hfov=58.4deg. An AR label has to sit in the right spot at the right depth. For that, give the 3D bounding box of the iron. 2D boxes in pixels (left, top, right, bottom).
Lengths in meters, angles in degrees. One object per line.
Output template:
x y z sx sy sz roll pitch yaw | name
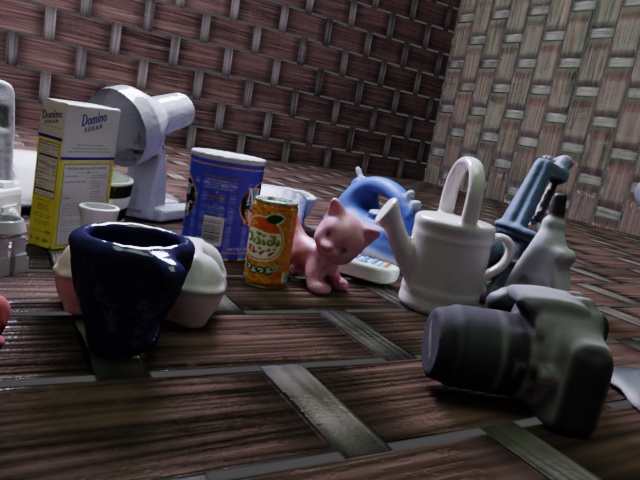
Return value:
0.110 -0.037 0.959 0.119 0.141 0.257 3 13 -31 | iron

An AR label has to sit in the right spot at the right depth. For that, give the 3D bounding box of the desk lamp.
-0.281 -0.142 0.947 0.117 0.213 0.204 14 12 21 | desk lamp

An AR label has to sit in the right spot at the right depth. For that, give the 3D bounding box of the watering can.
0.158 -0.008 0.710 0.173 0.194 0.100 4 12 -28 | watering can

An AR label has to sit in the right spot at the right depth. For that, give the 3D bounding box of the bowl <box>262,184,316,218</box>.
-0.094 -0.058 1.057 0.167 0.075 0.167 10 11 -2 | bowl

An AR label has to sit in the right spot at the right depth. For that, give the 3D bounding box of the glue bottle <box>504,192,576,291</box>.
0.252 0.032 0.646 0.037 0.173 0.077 1 14 -38 | glue bottle

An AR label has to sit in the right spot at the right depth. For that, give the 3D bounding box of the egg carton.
-0.163 0.032 0.536 0.150 0.069 0.107 8 11 -11 | egg carton

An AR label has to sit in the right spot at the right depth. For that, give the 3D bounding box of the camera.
0.159 0.082 0.492 0.137 0.101 0.143 10 11 -3 | camera

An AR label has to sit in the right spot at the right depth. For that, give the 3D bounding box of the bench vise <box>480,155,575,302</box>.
0.288 -0.018 0.813 0.208 0.220 0.121 1 14 -40 | bench vise

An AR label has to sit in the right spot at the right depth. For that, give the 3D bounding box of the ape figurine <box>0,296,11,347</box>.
-0.255 0.033 0.387 0.077 0.092 0.076 15 12 24 | ape figurine

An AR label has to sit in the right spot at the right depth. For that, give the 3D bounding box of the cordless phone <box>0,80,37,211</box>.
-0.442 -0.137 0.844 0.093 0.185 0.148 17 13 32 | cordless phone

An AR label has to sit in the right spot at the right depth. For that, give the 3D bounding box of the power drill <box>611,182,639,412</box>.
0.335 0.052 0.525 0.075 0.208 0.229 9 11 -3 | power drill

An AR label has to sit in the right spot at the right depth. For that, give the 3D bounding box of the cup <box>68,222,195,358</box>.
-0.138 0.044 0.432 0.092 0.095 0.117 0 15 -43 | cup

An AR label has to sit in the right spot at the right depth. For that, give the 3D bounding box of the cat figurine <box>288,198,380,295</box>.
0.007 0.003 0.719 0.127 0.118 0.067 18 13 36 | cat figurine

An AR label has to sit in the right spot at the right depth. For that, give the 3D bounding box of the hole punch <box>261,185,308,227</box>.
-0.074 -0.036 0.914 0.108 0.091 0.101 10 11 -2 | hole punch
